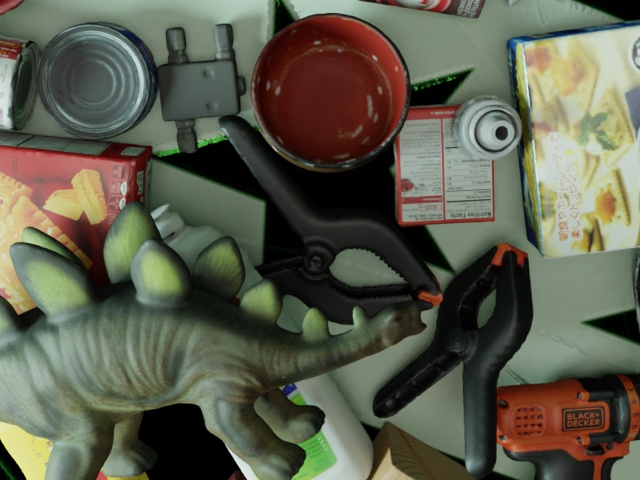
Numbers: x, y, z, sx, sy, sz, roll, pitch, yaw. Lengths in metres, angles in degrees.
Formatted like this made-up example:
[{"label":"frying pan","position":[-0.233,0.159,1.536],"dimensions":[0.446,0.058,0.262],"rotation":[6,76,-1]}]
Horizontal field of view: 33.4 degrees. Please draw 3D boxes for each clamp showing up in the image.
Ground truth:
[{"label":"clamp","position":[0.104,0.083,0.809],"dimensions":[0.120,0.039,0.171],"rotation":[14,81,41]},{"label":"clamp","position":[-0.005,0.001,0.804],"dimensions":[0.210,0.036,0.165],"rotation":[12,111,-3]}]

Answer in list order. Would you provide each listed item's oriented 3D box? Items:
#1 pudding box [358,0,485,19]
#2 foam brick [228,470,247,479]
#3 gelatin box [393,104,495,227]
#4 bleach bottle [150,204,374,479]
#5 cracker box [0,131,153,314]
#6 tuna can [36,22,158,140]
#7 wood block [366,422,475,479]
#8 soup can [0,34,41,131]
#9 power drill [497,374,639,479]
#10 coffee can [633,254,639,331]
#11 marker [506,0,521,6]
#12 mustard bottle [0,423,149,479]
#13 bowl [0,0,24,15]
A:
[{"label":"pudding box","position":[0.077,-0.203,0.728],"dimensions":[0.090,0.113,0.039],"rotation":[7,63,-2]},{"label":"foam brick","position":[-0.055,0.234,0.848],"dimensions":[0.078,0.053,0.051],"rotation":[41,99,-7]},{"label":"gelatin box","position":[0.092,-0.056,0.798],"dimensions":[0.073,0.030,0.089],"rotation":[-3,101,-1]},{"label":"bleach bottle","position":[-0.061,0.087,0.791],"dimensions":[0.103,0.068,0.250],"rotation":[-28,108,16]},{"label":"cracker box","position":[-0.238,0.004,0.791],"dimensions":[0.213,0.072,0.164],"rotation":[6,103,-1]},{"label":"tuna can","position":[-0.164,-0.117,0.785],"dimensions":[0.086,0.034,0.086],"rotation":[0,102,1]},{"label":"wood block","position":[0.035,0.261,0.835],"dimensions":[0.090,0.091,0.206],"rotation":[31,101,-6]},{"label":"soup can","position":[-0.260,-0.121,0.767],"dimensions":[0.102,0.068,0.068],"rotation":[11,102,-3]},{"label":"power drill","position":[0.218,0.197,0.824],"dimensions":[0.184,0.057,0.188],"rotation":[-2,93,-8]},{"label":"coffee can","position":[0.314,0.048,0.781],"dimensions":[0.140,0.103,0.103],"rotation":[-9,102,2]},{"label":"marker","position":[0.187,-0.207,0.771],"dimensions":[0.121,0.020,0.020],"rotation":[-28,100,6]},{"label":"mustard bottle","position":[-0.182,0.198,0.839],"dimensions":[0.096,0.058,0.191],"rotation":[-16,102,3]},{"label":"bowl","position":[-0.251,-0.235,0.749],"dimensions":[0.162,0.055,0.162],"rotation":[0,102,0]}]
